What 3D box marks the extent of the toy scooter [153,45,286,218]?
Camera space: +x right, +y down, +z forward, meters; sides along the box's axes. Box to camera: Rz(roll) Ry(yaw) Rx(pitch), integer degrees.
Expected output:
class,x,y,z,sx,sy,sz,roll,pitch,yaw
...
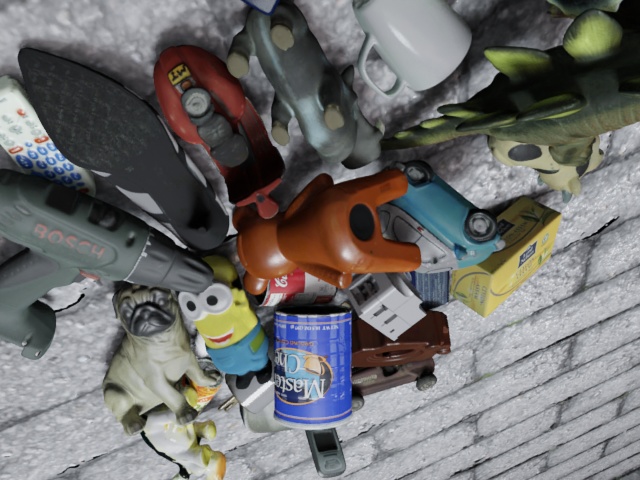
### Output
class,x,y,z,sx,sy,sz,roll,pitch,yaw
toy scooter,-0.084,-0.091,0.507,0.075,0.135,0.183,-31,135,5

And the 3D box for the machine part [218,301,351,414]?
class,x,y,z,sx,sy,sz,roll,pitch,yaw
machine part,-0.052,0.171,0.785,0.243,0.079,0.079,-39,135,1

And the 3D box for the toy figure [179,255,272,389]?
class,x,y,z,sx,sy,sz,roll,pitch,yaw
toy figure,-0.117,0.104,0.678,0.082,0.089,0.179,-28,120,-7

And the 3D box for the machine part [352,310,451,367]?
class,x,y,z,sx,sy,sz,roll,pitch,yaw
machine part,0.113,0.158,0.837,0.179,0.056,0.179,-5,157,-2

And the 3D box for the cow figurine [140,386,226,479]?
class,x,y,z,sx,sy,sz,roll,pitch,yaw
cow figurine,-0.200,0.290,0.766,0.098,0.068,0.167,-13,116,13

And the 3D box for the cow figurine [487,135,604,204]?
class,x,y,z,sx,sy,sz,roll,pitch,yaw
cow figurine,0.300,-0.120,0.701,0.195,0.086,0.127,3,122,-31

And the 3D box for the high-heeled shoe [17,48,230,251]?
class,x,y,z,sx,sy,sz,roll,pitch,yaw
high-heeled shoe,-0.182,-0.083,0.539,0.086,0.145,0.248,-41,106,-5

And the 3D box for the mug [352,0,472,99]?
class,x,y,z,sx,sy,sz,roll,pitch,yaw
mug,0.076,-0.202,0.526,0.107,0.081,0.109,35,104,-33

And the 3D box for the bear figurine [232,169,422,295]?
class,x,y,z,sx,sy,sz,roll,pitch,yaw
bear figurine,-0.005,-0.002,0.604,0.132,0.120,0.196,-8,175,-39

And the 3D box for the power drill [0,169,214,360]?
class,x,y,z,sx,sy,sz,roll,pitch,yaw
power drill,-0.256,0.041,0.552,0.207,0.086,0.231,-34,129,28

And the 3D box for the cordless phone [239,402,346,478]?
class,x,y,z,sx,sy,sz,roll,pitch,yaw
cordless phone,-0.044,0.287,0.836,0.146,0.184,0.088,2,133,-28

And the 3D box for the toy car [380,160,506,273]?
class,x,y,z,sx,sy,sz,roll,pitch,yaw
toy car,0.125,-0.015,0.627,0.161,0.109,0.103,38,87,-3

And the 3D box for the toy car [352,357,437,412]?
class,x,y,z,sx,sy,sz,roll,pitch,yaw
toy car,0.104,0.230,0.923,0.202,0.089,0.053,-10,135,-16

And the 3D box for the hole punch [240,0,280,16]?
class,x,y,z,sx,sy,sz,roll,pitch,yaw
hole punch,-0.060,-0.251,0.410,0.115,0.092,0.142,17,124,-32

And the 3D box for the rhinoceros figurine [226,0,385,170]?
class,x,y,z,sx,sy,sz,roll,pitch,yaw
rhinoceros figurine,-0.007,-0.141,0.519,0.073,0.112,0.190,-23,123,28

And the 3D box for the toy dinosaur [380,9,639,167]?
class,x,y,z,sx,sy,sz,roll,pitch,yaw
toy dinosaur,0.229,-0.138,0.514,0.198,0.105,0.472,1,168,-45

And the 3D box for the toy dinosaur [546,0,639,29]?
class,x,y,z,sx,sy,sz,roll,pitch,yaw
toy dinosaur,0.291,-0.248,0.504,0.405,0.192,0.131,7,128,-29

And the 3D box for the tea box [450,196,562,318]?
class,x,y,z,sx,sy,sz,roll,pitch,yaw
tea box,0.273,0.022,0.791,0.170,0.068,0.098,-35,141,-23

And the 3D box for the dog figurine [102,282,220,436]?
class,x,y,z,sx,sy,sz,roll,pitch,yaw
dog figurine,-0.235,0.134,0.687,0.172,0.121,0.190,-15,111,9

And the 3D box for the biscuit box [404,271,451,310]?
class,x,y,z,sx,sy,sz,roll,pitch,yaw
biscuit box,0.148,0.019,0.772,0.063,0.059,0.202,-20,136,-7
